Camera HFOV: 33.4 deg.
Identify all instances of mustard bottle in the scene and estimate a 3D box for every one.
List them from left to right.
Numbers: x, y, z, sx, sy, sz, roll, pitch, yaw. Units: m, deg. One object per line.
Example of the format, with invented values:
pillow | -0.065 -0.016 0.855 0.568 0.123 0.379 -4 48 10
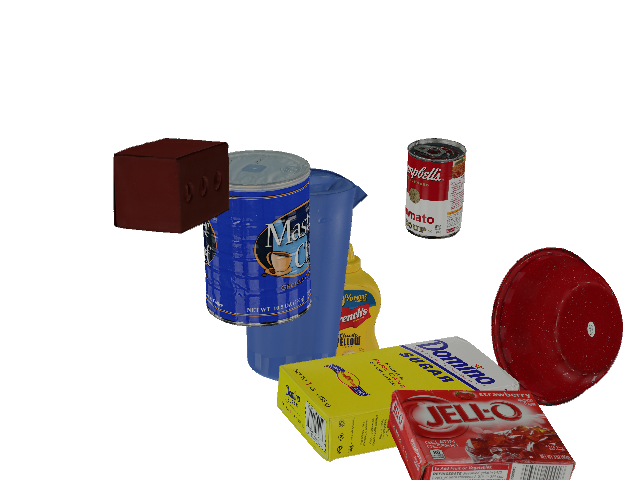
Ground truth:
mustard bottle | 0.033 0.095 1.439 0.096 0.192 0.058 -3 20 -6

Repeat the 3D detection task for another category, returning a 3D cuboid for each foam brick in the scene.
foam brick | -0.103 -0.040 0.748 0.051 0.053 0.078 7 17 20

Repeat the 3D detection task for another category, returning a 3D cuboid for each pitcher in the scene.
pitcher | -0.040 0.040 1.262 0.149 0.243 0.144 10 18 23

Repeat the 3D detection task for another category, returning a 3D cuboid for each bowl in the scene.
bowl | 0.249 0.087 1.064 0.161 0.162 0.055 0 -1 -31

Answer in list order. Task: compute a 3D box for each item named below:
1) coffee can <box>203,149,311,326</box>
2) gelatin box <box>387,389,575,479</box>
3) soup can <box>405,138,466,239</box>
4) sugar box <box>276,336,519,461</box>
coffee can | -0.060 -0.004 1.008 0.103 0.140 0.103 0 22 0
gelatin box | 0.090 0.116 0.612 0.089 0.030 0.073 3 24 -12
soup can | 0.134 -0.061 1.257 0.068 0.102 0.068 0 27 0
sugar box | 0.063 0.124 0.869 0.176 0.048 0.093 -9 25 -25
